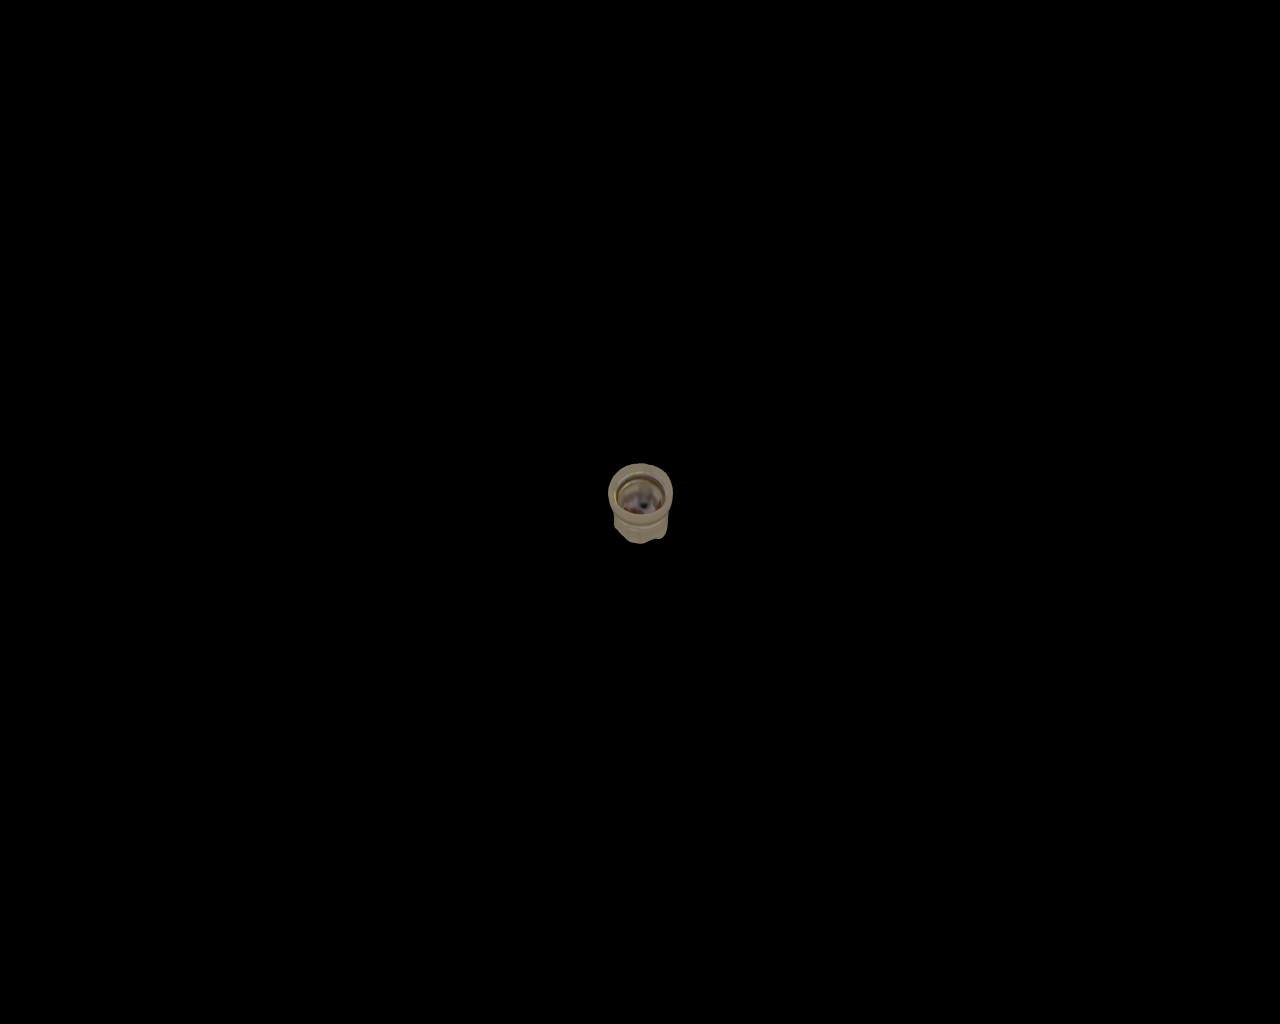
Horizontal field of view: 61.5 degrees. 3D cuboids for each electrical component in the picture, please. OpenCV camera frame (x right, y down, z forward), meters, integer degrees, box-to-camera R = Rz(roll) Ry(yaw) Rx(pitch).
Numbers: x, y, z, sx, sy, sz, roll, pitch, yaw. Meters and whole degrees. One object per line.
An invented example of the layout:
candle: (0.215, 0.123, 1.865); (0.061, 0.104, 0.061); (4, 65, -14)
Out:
electrical component: (0.001, -0.003, 0.650); (0.040, 0.040, 0.046); (0, -30, 0)
